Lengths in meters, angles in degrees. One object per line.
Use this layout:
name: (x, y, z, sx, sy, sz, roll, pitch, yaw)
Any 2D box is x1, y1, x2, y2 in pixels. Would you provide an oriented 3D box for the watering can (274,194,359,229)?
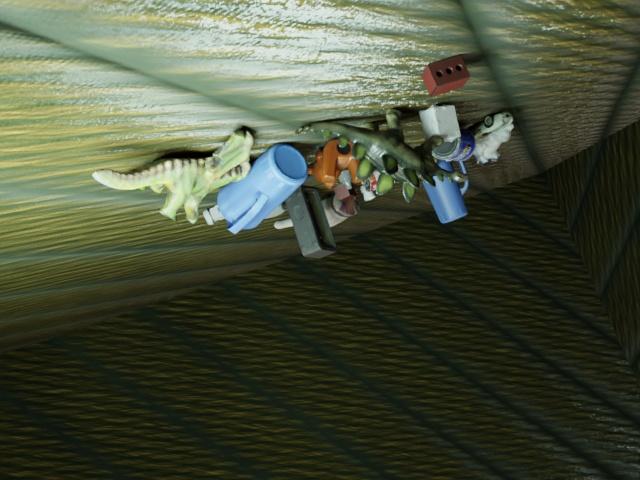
watering can: (0.006, -0.097, 1.937, 0.221, 0.105, 0.349, -27, 170, 36)

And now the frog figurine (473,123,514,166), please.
frog figurine: (0.588, -0.352, 1.781, 0.138, 0.125, 0.155, -8, 132, -20)

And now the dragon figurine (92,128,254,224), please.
dragon figurine: (-0.244, -0.151, 1.024, 0.242, 0.123, 0.409, -38, 173, 4)
